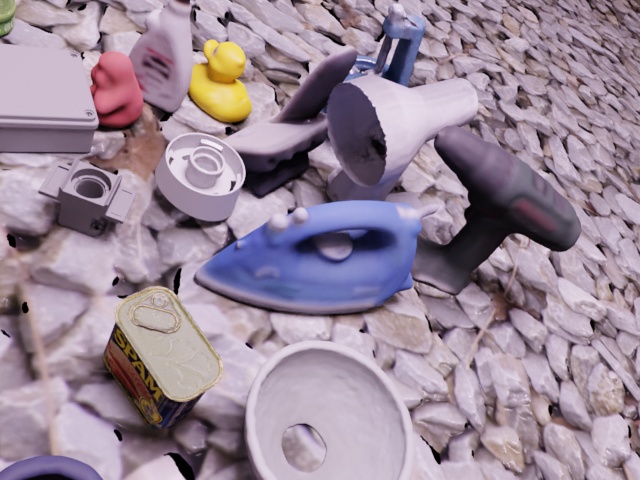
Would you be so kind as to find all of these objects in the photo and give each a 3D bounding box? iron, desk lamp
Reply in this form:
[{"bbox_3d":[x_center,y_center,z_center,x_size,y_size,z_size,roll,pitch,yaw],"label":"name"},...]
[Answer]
[{"bbox_3d":[0.006,0.002,0.625,0.259,0.141,0.118,-2,57,-32],"label":"iron"},{"bbox_3d":[0.087,-0.112,0.712,0.204,0.213,0.118,-15,65,-38],"label":"desk lamp"}]

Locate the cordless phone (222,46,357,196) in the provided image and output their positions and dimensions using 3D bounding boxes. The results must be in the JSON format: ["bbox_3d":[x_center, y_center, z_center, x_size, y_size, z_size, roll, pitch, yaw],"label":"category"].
[{"bbox_3d":[-0.037,-0.154,0.689,0.094,0.185,0.148,42,46,5],"label":"cordless phone"}]

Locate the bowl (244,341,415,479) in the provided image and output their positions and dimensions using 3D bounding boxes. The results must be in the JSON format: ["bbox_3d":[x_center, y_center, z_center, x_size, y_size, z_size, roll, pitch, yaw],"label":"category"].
[{"bbox_3d":[0.000,0.183,0.529,0.168,0.074,0.167,16,49,-20],"label":"bowl"}]

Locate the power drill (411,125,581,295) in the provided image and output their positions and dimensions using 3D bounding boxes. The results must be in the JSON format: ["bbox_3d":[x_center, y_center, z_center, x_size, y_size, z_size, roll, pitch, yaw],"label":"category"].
[{"bbox_3d":[0.191,-0.024,0.711,0.230,0.208,0.075,21,48,-16],"label":"power drill"}]

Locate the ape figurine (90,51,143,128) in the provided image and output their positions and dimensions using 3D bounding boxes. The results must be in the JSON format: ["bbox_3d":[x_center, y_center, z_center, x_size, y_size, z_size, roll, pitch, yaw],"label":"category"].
[{"bbox_3d":[-0.236,-0.176,0.650,0.076,0.092,0.078,22,48,-15],"label":"ape figurine"}]

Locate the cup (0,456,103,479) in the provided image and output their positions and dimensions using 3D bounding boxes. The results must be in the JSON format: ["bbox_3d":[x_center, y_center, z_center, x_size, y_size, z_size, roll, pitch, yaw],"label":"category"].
[{"bbox_3d":[-0.198,0.209,0.375,0.091,0.095,0.118,44,46,6],"label":"cup"}]

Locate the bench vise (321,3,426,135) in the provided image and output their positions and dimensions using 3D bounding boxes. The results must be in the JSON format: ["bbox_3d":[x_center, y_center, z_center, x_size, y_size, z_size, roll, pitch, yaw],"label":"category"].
[{"bbox_3d":[0.097,-0.231,0.805,0.208,0.219,0.121,-18,67,-39],"label":"bench vise"}]

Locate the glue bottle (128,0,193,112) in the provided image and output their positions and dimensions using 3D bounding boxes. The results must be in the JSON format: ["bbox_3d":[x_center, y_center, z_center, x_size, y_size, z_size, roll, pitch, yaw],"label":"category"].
[{"bbox_3d":[-0.178,-0.232,0.672,0.078,0.173,0.037,25,47,-12],"label":"glue bottle"}]

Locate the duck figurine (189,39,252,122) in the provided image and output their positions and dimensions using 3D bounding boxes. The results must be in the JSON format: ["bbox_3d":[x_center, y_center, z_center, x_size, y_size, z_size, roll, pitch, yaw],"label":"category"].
[{"bbox_3d":[-0.123,-0.215,0.753,0.078,0.086,0.104,-30,75,-42],"label":"duck figurine"}]
